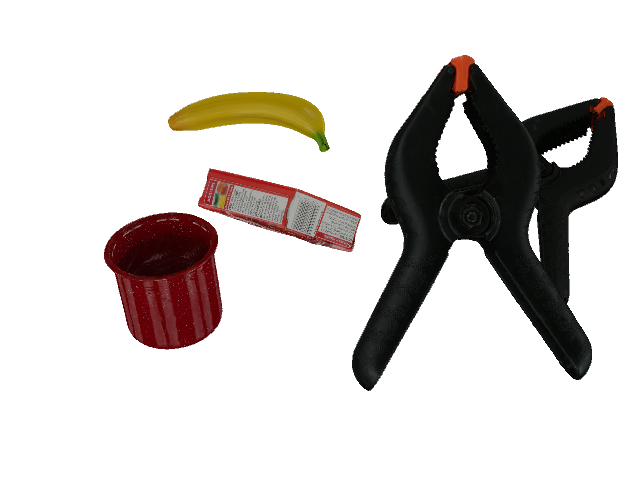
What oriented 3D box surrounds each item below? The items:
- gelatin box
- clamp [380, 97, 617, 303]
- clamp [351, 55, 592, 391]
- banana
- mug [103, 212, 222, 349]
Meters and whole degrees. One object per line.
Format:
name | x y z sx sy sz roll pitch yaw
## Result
gelatin box | -0.026 -0.019 0.715 0.073 0.030 0.089 16 -2 32
clamp | 0.175 -0.037 0.834 0.209 0.036 0.165 -37 56 -22
clamp | 0.064 -0.004 0.538 0.120 0.171 0.039 -11 -5 -11
banana | -0.077 -0.145 1.235 0.198 0.037 0.069 8 41 16
mug | -0.130 0.029 0.895 0.093 0.081 0.117 -17 37 -15
